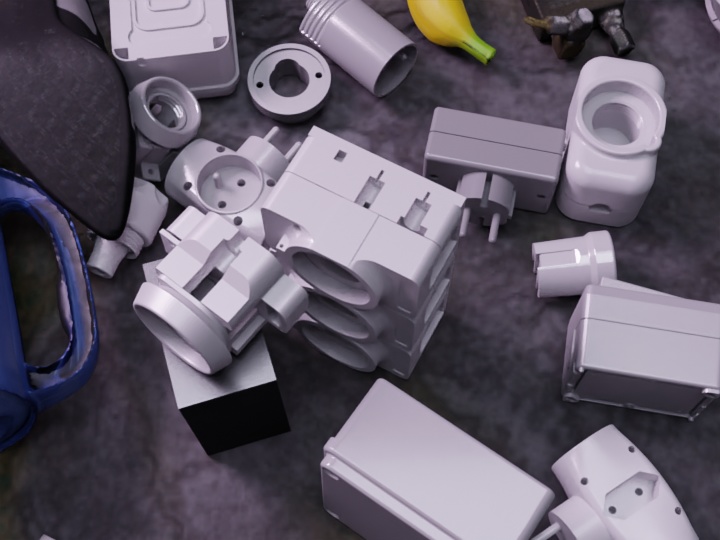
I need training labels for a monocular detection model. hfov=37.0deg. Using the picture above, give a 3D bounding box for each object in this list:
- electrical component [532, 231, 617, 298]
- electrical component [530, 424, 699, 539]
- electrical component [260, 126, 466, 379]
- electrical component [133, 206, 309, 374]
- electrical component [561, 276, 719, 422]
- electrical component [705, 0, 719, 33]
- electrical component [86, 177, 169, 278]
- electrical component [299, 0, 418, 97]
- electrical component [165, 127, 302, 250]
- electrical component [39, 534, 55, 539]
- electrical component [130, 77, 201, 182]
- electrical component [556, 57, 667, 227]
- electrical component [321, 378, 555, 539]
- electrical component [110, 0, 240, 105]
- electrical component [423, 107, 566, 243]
[{"bbox_3d":[0.131,-0.002,0.659,0.046,0.040,0.040,-6,67,5],"label":"electrical component"},{"bbox_3d":[0.132,0.139,0.597,0.079,0.043,0.077,-31,70,-12],"label":"electrical component"},{"bbox_3d":[0.000,0.000,0.599,0.089,0.150,0.061,26,69,11],"label":"electrical component"},{"bbox_3d":[-0.074,0.014,0.531,0.078,0.058,0.057,36,70,14],"label":"electrical component"},{"bbox_3d":[0.171,0.046,0.625,0.096,0.061,0.061,9,68,5],"label":"electrical component"},{"bbox_3d":[0.272,-0.193,0.720,0.080,0.051,0.080,-4,80,21],"label":"electrical component"},{"bbox_3d":[-0.150,-0.026,0.670,0.043,0.043,0.062,19,70,9],"label":"electrical component"},{"bbox_3d":[-0.005,-0.158,0.724,0.081,0.043,0.043,42,74,16],"label":"electrical component"},{"bbox_3d":[-0.069,-0.058,0.682,0.077,0.044,0.079,34,71,14],"label":"electrical component"},{"bbox_3d":[-0.188,0.180,0.584,0.079,0.043,0.077,24,70,11],"label":"electrical component"},{"bbox_3d":[-0.133,-0.091,0.685,0.048,0.055,0.066,7,61,-38],"label":"electrical component"},{"bbox_3d":[0.160,-0.084,0.682,0.054,0.059,0.095,11,68,5],"label":"electrical component"},{"bbox_3d":[0.037,0.122,0.571,0.109,0.108,0.056,32,68,13],"label":"electrical component"},{"bbox_3d":[-0.126,-0.173,0.725,0.078,0.057,0.113,-7,67,-2],"label":"electrical component"},{"bbox_3d":[0.080,-0.052,0.676,0.083,0.047,0.075,11,68,5],"label":"electrical component"}]
